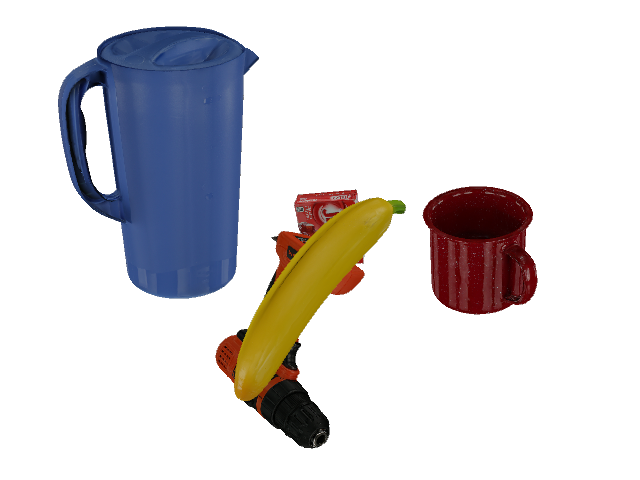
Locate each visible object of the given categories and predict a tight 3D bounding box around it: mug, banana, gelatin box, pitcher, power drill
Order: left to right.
[{"bbox_3d":[-0.145,-0.069,1.001,0.149,0.243,0.144,8,28,13],"label":"pitcher"},{"bbox_3d":[-0.025,0.099,1.107,0.057,0.188,0.185,13,17,-44],"label":"power drill"},{"bbox_3d":[-0.004,0.036,0.792,0.037,0.197,0.069,37,-8,36],"label":"banana"},{"bbox_3d":[0.012,-0.014,1.275,0.073,0.089,0.030,-3,29,10],"label":"gelatin box"},{"bbox_3d":[0.144,0.015,0.923,0.093,0.081,0.117,-24,37,-27],"label":"mug"}]
